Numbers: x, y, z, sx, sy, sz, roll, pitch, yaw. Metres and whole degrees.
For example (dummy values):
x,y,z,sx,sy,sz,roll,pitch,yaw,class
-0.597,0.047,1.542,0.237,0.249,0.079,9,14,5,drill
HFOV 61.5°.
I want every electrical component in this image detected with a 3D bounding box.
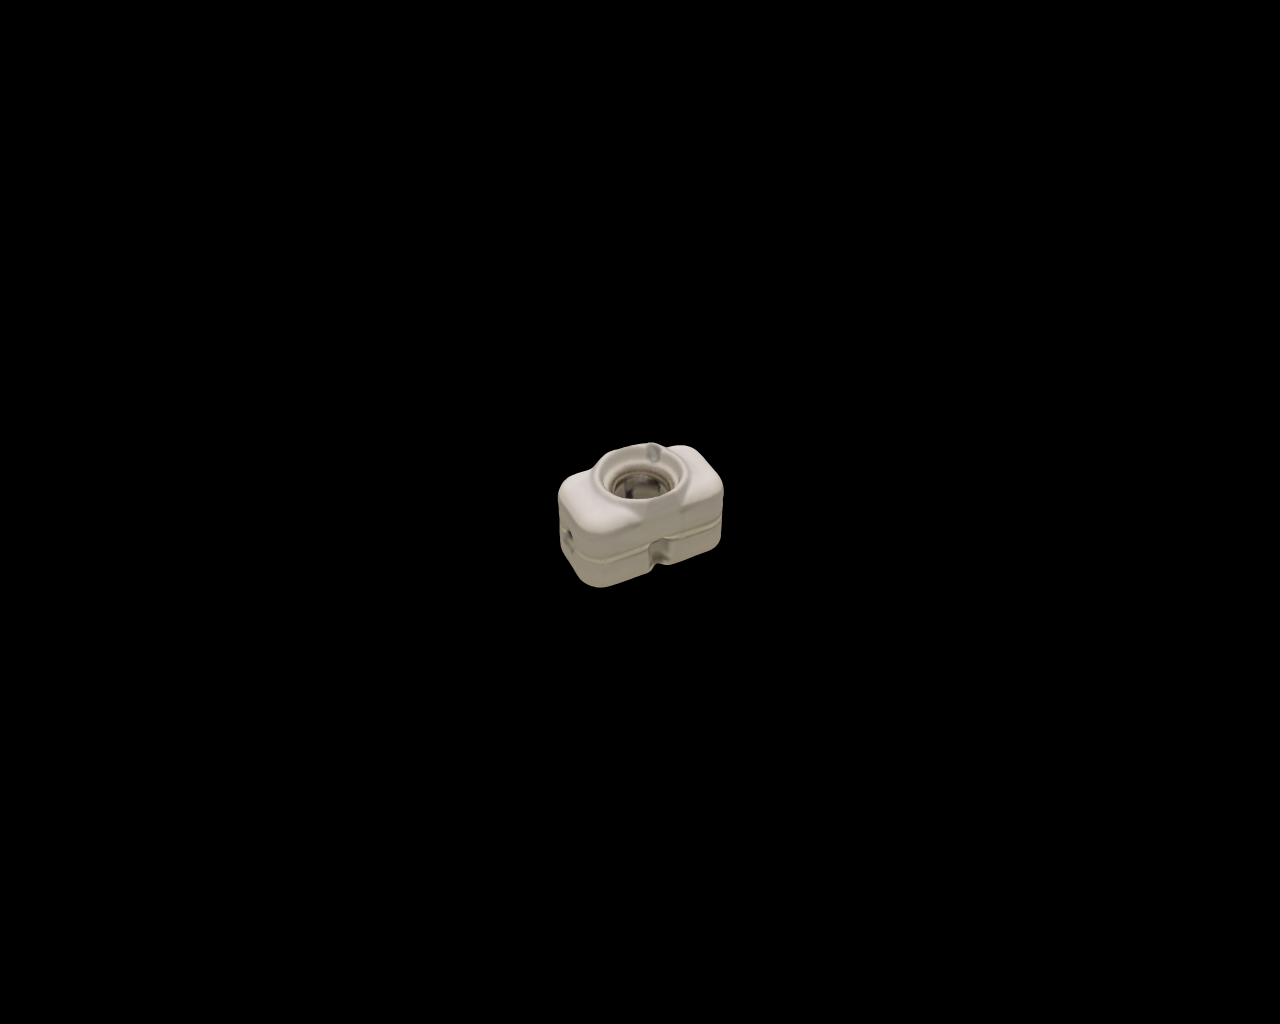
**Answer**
x,y,z,sx,sy,sz,roll,pitch,yaw,class
0.001,-0.003,0.650,0.095,0.059,0.054,-18,44,-19,electrical component
